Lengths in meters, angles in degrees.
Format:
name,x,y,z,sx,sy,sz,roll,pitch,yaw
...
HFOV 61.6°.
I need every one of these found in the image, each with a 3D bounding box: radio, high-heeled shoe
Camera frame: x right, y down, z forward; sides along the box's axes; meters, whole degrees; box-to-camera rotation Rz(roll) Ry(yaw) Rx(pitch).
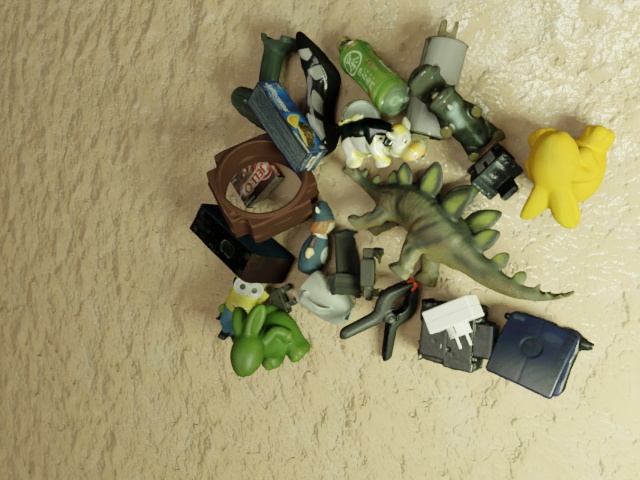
name,x,y,z,sx,sy,sz,roll,pitch,yaw
radio,-0.177,0.006,1.195,0.230,0.131,0.073,38,109,31
high-heeled shoe,-0.023,-0.296,1.118,0.145,0.086,0.249,-34,78,25

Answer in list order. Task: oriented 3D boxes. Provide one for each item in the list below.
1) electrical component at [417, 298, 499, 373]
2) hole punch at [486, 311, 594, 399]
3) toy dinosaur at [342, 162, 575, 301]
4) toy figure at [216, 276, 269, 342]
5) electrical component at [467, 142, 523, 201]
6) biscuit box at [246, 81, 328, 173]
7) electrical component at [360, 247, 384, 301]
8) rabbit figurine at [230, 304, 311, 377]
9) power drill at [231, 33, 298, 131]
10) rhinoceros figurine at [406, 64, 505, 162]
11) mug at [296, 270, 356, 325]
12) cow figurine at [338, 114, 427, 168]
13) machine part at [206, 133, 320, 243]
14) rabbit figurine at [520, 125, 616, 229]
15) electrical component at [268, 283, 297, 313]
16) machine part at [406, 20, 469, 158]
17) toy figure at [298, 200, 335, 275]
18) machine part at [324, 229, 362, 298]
name,x,y,z,sx,sy,sz,roll,pitch,yaw
electrical component,0.240,0.164,0.932,0.134,0.058,0.114,4,93,37
hole punch,0.335,0.179,0.844,0.142,0.092,0.115,21,97,38
toy dinosaur,0.202,-0.017,0.935,0.472,0.105,0.198,45,113,29
toy figure,-0.182,0.144,1.226,0.089,0.082,0.180,53,127,52
electrical component,0.285,-0.105,0.872,0.048,0.119,0.075,39,118,-9
biscuit box,-0.069,-0.232,1.088,0.203,0.059,0.063,56,133,18
electrical component,0.101,0.065,1.029,0.045,0.078,0.102,0,82,11
rabbit figurine,-0.118,0.207,1.105,0.121,0.170,0.159,-13,97,33
power drill,-0.093,-0.340,1.187,0.232,0.086,0.207,26,111,37
rhinoceros figurine,0.221,-0.212,0.880,0.073,0.190,0.112,-41,32,26
mug,0.013,0.122,1.075,0.107,0.109,0.080,34,103,18
cow figurine,0.109,-0.182,0.955,0.168,0.068,0.098,5,125,44
machine part,-0.119,-0.112,1.121,0.201,0.087,0.201,-25,66,-11
rabbit figurine,0.346,-0.103,0.793,0.122,0.173,0.162,18,95,31
electrical component,-0.091,0.138,1.196,0.094,0.021,0.063,-34,69,31
machine part,0.206,-0.268,0.960,0.079,0.079,0.243,18,98,35
toy figure,-0.003,-0.004,1.112,0.064,0.058,0.154,-130,57,-74
machine part,0.049,0.044,1.071,0.039,0.084,0.139,-29,57,57
